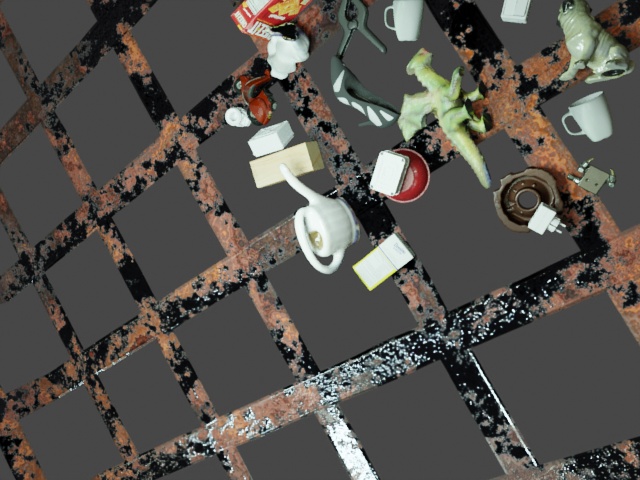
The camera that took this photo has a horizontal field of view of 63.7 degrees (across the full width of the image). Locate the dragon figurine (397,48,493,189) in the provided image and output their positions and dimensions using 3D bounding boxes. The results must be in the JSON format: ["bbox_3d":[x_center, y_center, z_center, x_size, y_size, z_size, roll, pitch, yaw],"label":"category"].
[{"bbox_3d":[0.329,-0.332,1.417,0.242,0.123,0.409,-5,95,43],"label":"dragon figurine"}]

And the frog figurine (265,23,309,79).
[{"bbox_3d":[-0.097,-0.570,1.571,0.138,0.125,0.155,14,142,14],"label":"frog figurine"}]

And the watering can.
[{"bbox_3d":[0.005,-0.077,1.526,0.103,0.226,0.347,-17,92,44],"label":"watering can"}]
